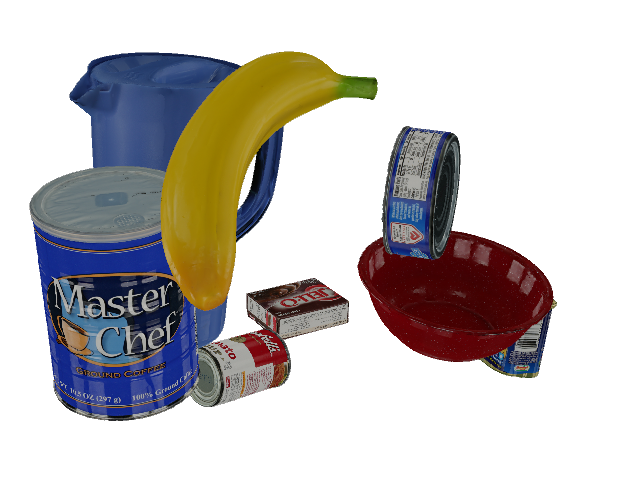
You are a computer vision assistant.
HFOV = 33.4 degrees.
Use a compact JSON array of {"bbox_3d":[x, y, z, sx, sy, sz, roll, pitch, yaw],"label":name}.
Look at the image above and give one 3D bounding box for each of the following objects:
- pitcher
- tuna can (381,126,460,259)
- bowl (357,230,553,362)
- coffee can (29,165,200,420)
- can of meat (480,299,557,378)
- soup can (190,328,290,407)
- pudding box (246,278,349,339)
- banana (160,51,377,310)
[{"bbox_3d":[-0.121,-0.034,0.909,0.149,0.243,0.145,8,22,9],"label":"pitcher"},{"bbox_3d":[0.068,-0.031,0.702,0.034,0.086,0.086,9,2,16],"label":"tuna can"},{"bbox_3d":[0.108,0.053,0.887,0.162,0.055,0.162,5,29,-3],"label":"bowl"},{"bbox_3d":[-0.135,0.034,0.716,0.103,0.140,0.103,0,27,0],"label":"coffee can"},{"bbox_3d":[0.201,0.091,1.146,0.057,0.084,0.102,2,17,-23],"label":"can of meat"},{"bbox_3d":[-0.093,0.141,1.180,0.102,0.068,0.069,-11,8,-44],"label":"soup can"},{"bbox_3d":[-0.031,0.092,1.440,0.113,0.039,0.090,-14,25,-28],"label":"pudding box"},{"bbox_3d":[-0.036,-0.045,0.530,0.070,0.037,0.197,19,46,16],"label":"banana"}]
